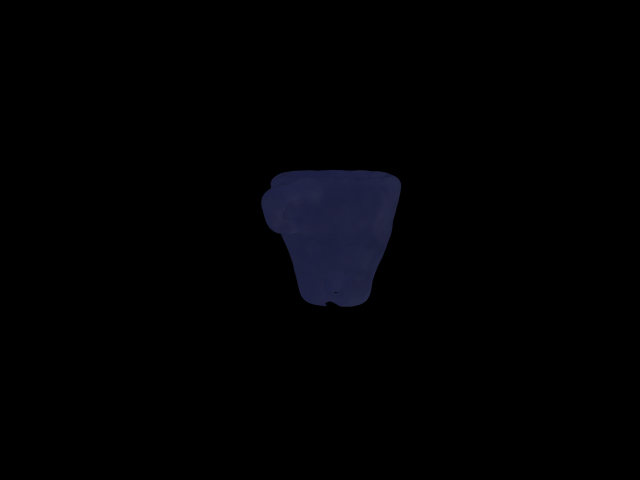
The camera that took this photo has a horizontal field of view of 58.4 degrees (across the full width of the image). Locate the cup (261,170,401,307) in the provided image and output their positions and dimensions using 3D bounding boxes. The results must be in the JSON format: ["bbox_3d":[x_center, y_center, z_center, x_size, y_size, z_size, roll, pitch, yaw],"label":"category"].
[{"bbox_3d":[0.004,0.001,0.400,0.091,0.095,0.118,8,14,35],"label":"cup"}]
